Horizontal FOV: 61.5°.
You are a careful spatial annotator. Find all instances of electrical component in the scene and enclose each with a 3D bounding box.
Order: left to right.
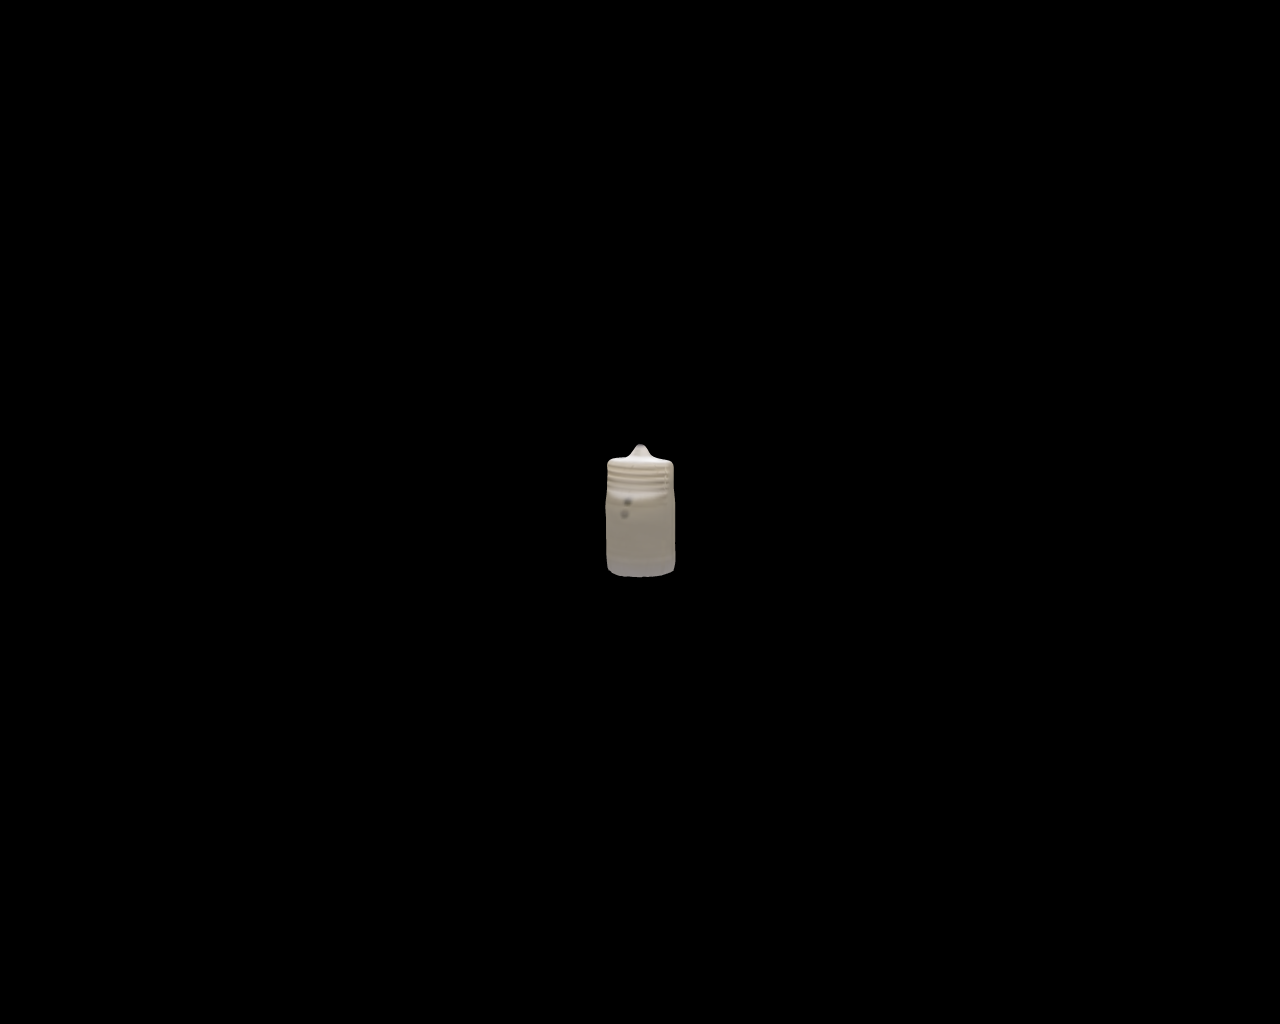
[{"bbox_3d":[0.001,-0.003,0.650,0.043,0.080,0.043,0,9,0],"label":"electrical component"}]
